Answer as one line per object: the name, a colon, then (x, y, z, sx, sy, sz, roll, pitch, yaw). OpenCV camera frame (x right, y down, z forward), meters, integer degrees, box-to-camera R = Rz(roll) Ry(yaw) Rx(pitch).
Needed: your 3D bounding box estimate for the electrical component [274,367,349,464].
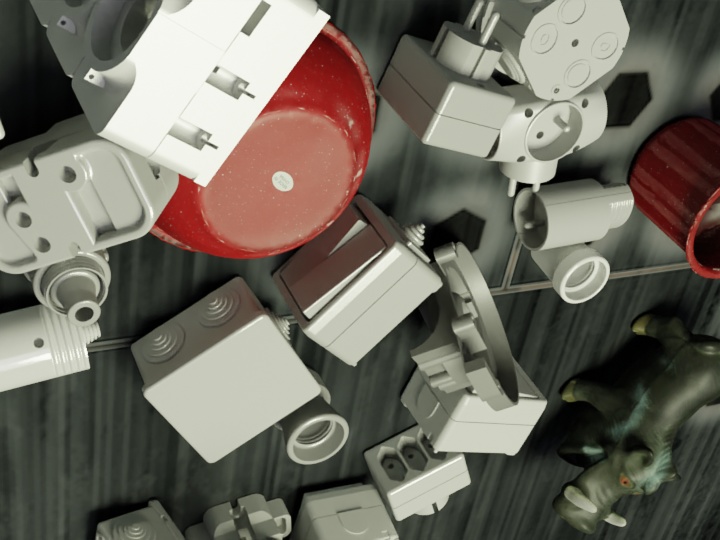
electrical component: (-0.038, 0.098, 0.737, 0.045, 0.055, 0.045, -15, 131, -18)

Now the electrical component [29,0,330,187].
electrical component: (-0.090, -0.120, 0.468, 0.062, 0.150, 0.089, 25, 111, -41)

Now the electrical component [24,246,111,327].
electrical component: (-0.158, 0.006, 0.592, 0.048, 0.062, 0.048, -15, 131, -18)

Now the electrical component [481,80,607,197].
electrical component: (0.109, -0.081, 0.683, 0.077, 0.044, 0.079, -12, 130, -20)

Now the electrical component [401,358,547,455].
electrical component: (0.091, 0.094, 0.801, 0.096, 0.061, 0.061, 8, 121, -33)

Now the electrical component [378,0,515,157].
electrical component: (0.056, -0.116, 0.612, 0.047, 0.065, 0.076, 8, 121, -33)

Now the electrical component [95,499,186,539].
electrical component: (-0.149, 0.225, 0.749, 0.048, 0.100, 0.099, -12, 131, -38)

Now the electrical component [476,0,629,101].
electrical component: (0.113, -0.143, 0.631, 0.080, 0.051, 0.080, -15, 131, -18)

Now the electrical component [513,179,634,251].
electrical component: (0.152, -0.040, 0.740, 0.081, 0.043, 0.043, -10, 129, -23)

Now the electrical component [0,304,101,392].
electrical component: (-0.190, 0.043, 0.617, 0.081, 0.043, 0.043, -14, 131, -19)

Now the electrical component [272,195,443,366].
electrical component: (0.000, 0.000, 0.675, 0.096, 0.061, 0.061, -43, 134, 8)

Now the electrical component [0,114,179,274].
electrical component: (-0.145, -0.043, 0.545, 0.095, 0.059, 0.053, -16, 115, 15)

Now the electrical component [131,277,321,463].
electrical component: (-0.086, 0.063, 0.687, 0.100, 0.048, 0.099, -33, 134, -2)

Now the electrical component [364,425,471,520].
electrical component: (0.049, 0.166, 0.845, 0.066, 0.047, 0.076, -26, 134, -9)

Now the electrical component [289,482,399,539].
electrical component: (-0.019, 0.217, 0.844, 0.062, 0.061, 0.096, -5, 135, -26)

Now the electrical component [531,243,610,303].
electrical component: (0.148, -0.005, 0.764, 0.040, 0.046, 0.040, -15, 131, -18)

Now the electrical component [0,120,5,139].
electrical component: (-0.211, -0.092, 0.495, 0.066, 0.047, 0.076, -21, 132, -13)

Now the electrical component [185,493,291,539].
electrical component: (-0.084, 0.209, 0.799, 0.078, 0.057, 0.058, -14, 131, -19)
